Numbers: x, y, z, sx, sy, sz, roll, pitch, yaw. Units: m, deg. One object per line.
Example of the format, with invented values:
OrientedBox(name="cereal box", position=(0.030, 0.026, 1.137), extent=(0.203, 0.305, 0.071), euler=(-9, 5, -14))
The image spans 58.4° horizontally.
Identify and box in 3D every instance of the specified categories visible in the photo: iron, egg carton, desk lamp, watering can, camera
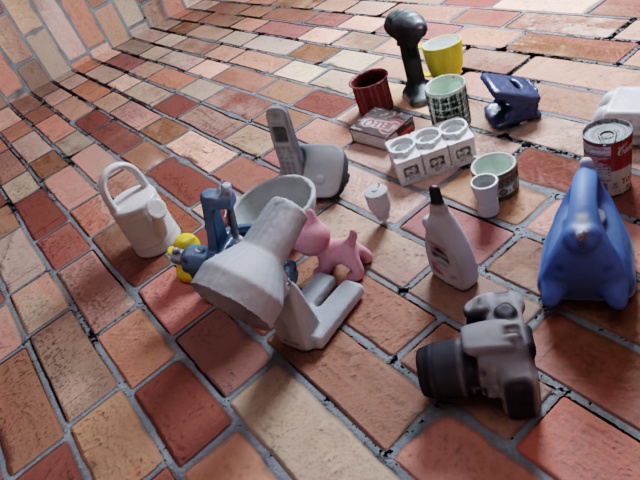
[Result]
OrientedBox(name="iron", position=(0.354, -0.031, 0.768), extent=(0.118, 0.142, 0.258), euler=(-1, 42, 26))
OrientedBox(name="egg carton", position=(0.534, -0.205, 0.950), extent=(0.149, 0.070, 0.107), euler=(10, 47, 35))
OrientedBox(name="desk lamp", position=(-0.057, 0.060, 0.805), extent=(0.117, 0.214, 0.203), euler=(14, 50, 38))
OrientedBox(name="watering can", position=(-0.356, -0.067, 1.129), extent=(0.172, 0.194, 0.101), euler=(-2, 42, 25))
OrientedBox(name="camera", position=(0.185, 0.132, 0.687), extent=(0.136, 0.101, 0.143), euler=(-11, 39, 15))

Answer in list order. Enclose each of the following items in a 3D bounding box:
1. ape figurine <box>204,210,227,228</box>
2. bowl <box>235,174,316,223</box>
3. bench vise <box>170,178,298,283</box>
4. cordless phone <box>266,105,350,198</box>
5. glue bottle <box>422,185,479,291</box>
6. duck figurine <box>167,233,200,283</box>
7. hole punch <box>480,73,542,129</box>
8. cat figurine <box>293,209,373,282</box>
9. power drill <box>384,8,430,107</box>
OrientedBox(name="ape figurine", position=(-0.190, -0.034, 1.089), extent=(0.077, 0.092, 0.076), euler=(0, 43, 27))
OrientedBox(name="bowl", position=(-0.077, -0.044, 1.058), extent=(0.167, 0.075, 0.167), euler=(-14, 38, 11))
OrientedBox(name="bench vise", position=(-0.160, 0.011, 0.911), extent=(0.207, 0.220, 0.121), euler=(-16, 37, 9))
OrientedBox(name="cordless phone", position=(-0.028, -0.171, 1.098), extent=(0.147, 0.185, 0.094), euler=(3, 44, 30))
OrientedBox(name="glue bottle", position=(0.175, -0.008, 0.804), extent=(0.037, 0.173, 0.077), euler=(-38, 40, -20))
OrientedBox(name="duck figurine", position=(-0.227, 0.025, 1.041), extent=(0.104, 0.086, 0.077), euler=(-12, 38, 14))
OrientedBox(name="hole punch", position=(0.370, -0.285, 1.114), extent=(0.101, 0.091, 0.108), euler=(-16, 37, 8))
OrientedBox(name="cat figurine", position=(0.008, 0.003, 0.921), extent=(0.127, 0.118, 0.067), euler=(0, 43, 27))
OrientedBox(name="power drill", position=(0.203, -0.406, 1.250), extent=(0.075, 0.209, 0.229), euler=(-21, 37, 2))
